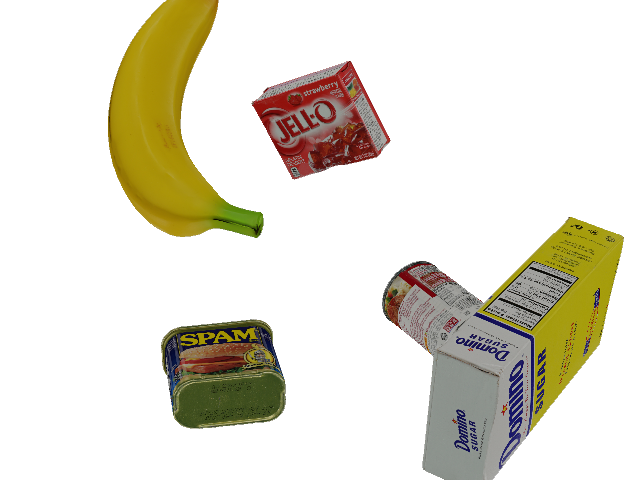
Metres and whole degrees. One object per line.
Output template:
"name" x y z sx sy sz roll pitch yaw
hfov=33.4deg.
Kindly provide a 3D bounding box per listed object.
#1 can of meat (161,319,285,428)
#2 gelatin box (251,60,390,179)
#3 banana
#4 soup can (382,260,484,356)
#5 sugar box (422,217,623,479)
"can of meat" -0.085 0.117 0.933 0.102 0.057 0.084 -5 27 -11
"gelatin box" 0.000 -0.093 0.838 0.089 0.073 0.030 -12 26 36
"banana" -0.078 -0.068 0.563 0.069 0.198 0.037 -4 -40 -11
"soup can" 0.113 0.071 0.978 0.068 0.068 0.102 0 25 -35
"sugar box" 0.126 0.065 0.650 0.048 0.093 0.175 20 38 26
